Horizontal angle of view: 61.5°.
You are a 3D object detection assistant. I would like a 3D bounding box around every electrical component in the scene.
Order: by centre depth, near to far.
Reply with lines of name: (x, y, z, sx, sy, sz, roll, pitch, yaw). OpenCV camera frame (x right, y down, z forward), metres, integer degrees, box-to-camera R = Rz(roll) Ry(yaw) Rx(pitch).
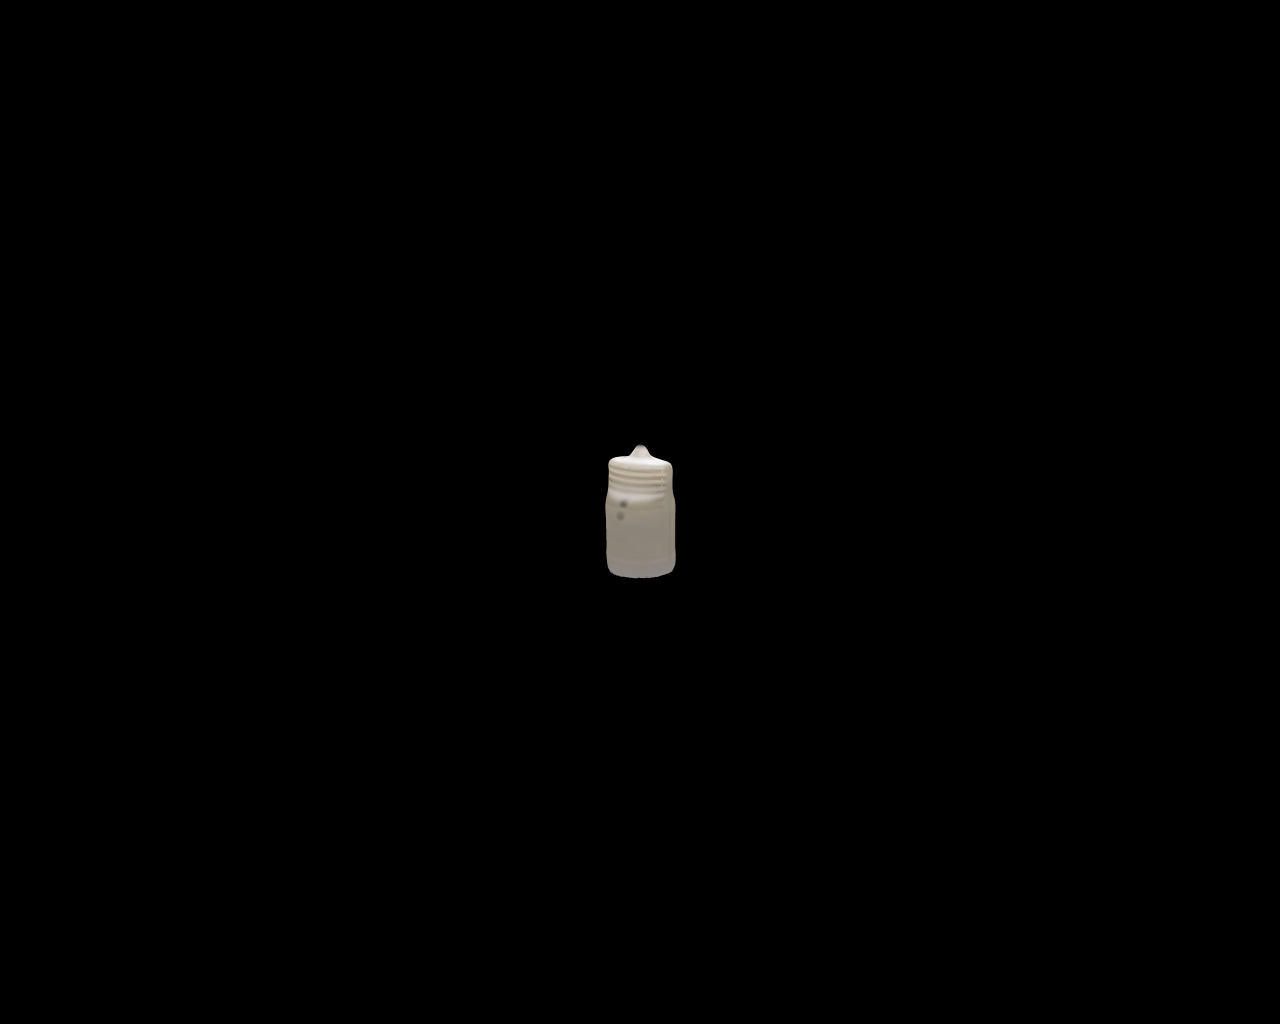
electrical component: (0.001, -0.003, 0.650, 0.043, 0.080, 0.043, 0, 14, 0)
